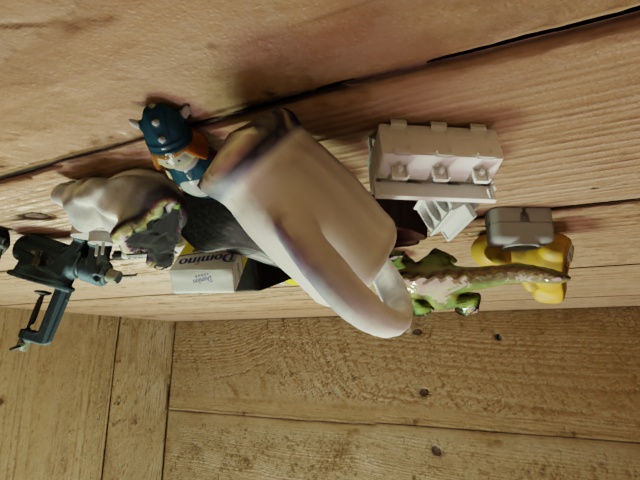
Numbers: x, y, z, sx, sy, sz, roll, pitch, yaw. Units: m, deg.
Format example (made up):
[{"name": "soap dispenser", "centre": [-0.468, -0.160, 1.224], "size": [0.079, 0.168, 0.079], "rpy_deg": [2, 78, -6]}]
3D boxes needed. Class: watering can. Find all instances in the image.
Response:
[{"name": "watering can", "centre": [0.002, -0.026, 0.509], "size": [0.103, 0.223, 0.351], "rpy_deg": [-43, -172, 11]}]

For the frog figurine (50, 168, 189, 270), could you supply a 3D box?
[{"name": "frog figurine", "centre": [-0.253, -0.048, 0.659], "size": [0.161, 0.122, 0.137], "rpy_deg": [34, -170, 25]}]

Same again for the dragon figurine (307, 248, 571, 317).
[{"name": "dragon figurine", "centre": [0.150, 0.056, 0.819], "size": [0.407, 0.123, 0.242], "rpy_deg": [-11, 164, 39]}]
